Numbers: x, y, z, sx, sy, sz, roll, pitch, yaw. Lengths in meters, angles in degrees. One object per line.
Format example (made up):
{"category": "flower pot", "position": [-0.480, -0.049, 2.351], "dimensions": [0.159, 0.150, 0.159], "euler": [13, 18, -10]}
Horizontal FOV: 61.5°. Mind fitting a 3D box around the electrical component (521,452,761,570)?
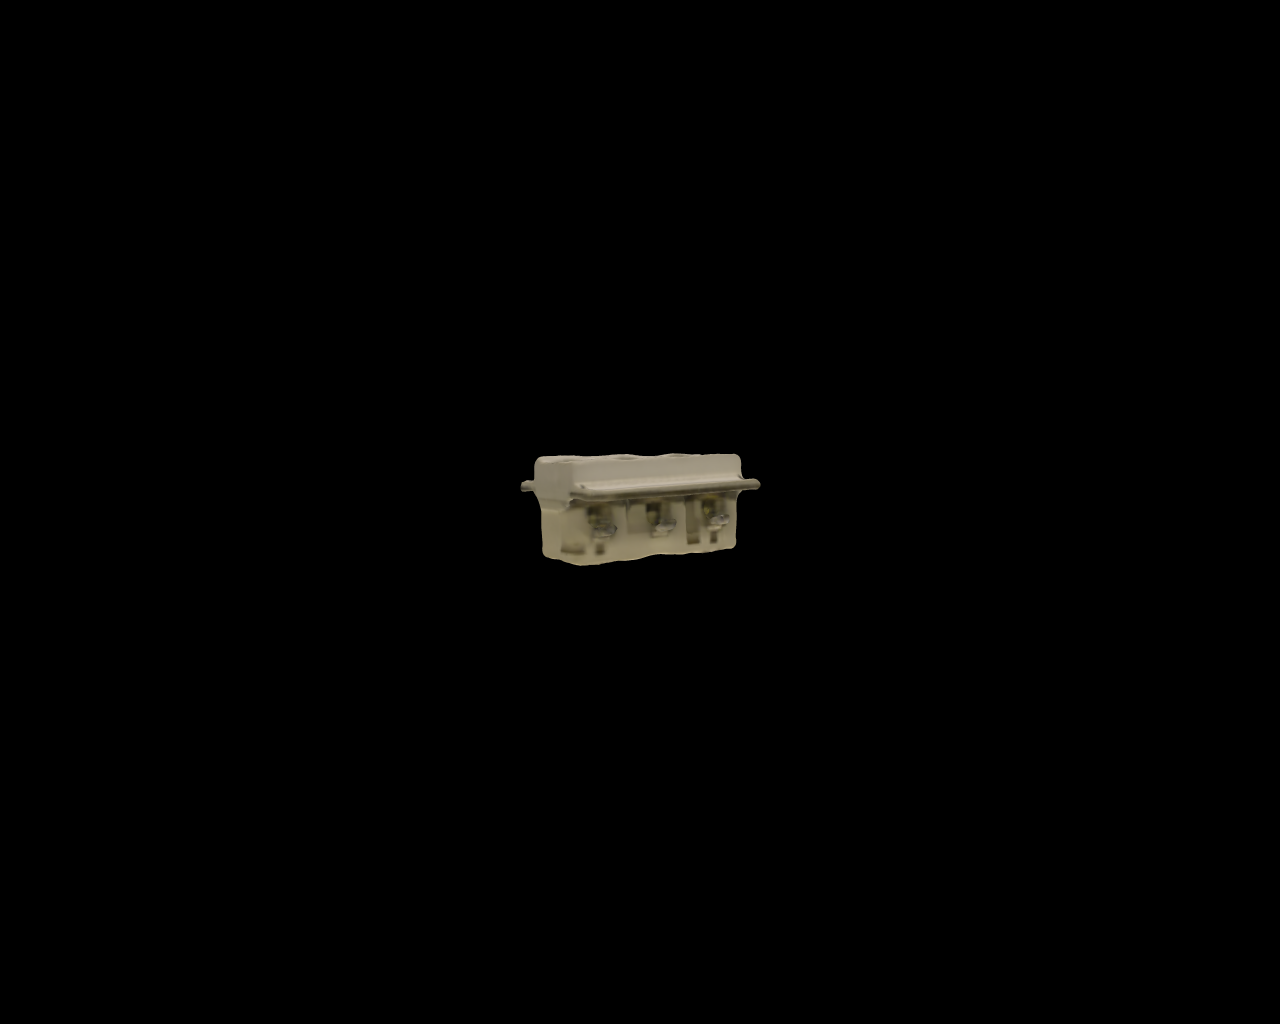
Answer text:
{"category": "electrical component", "position": [0.001, -0.003, 0.650], "dimensions": [0.121, 0.063, 0.079], "euler": [-4, 6, -33]}
